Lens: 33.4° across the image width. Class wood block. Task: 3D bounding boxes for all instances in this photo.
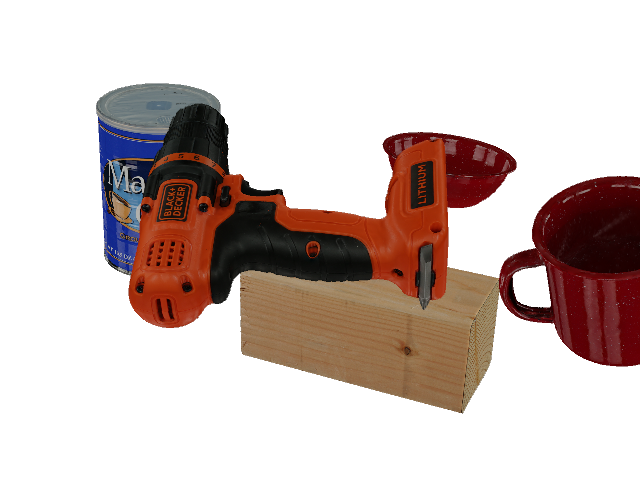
[{"bbox_3d":[0.041,0.067,0.930,0.206,0.091,0.090,13,29,21],"label":"wood block"}]

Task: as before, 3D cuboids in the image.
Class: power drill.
[{"bbox_3d":[-0.017,-0.023,0.655,0.187,0.057,0.184,-2,45,5],"label":"power drill"}]

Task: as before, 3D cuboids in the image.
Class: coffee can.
[{"bbox_3d":[-0.138,-0.052,0.917,0.103,0.140,0.103,2,28,-1],"label":"coffee can"}]

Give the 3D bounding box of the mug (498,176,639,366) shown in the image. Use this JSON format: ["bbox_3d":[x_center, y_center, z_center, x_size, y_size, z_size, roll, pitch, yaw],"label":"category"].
[{"bbox_3d":[0.167,0.023,0.644,0.117,0.081,0.093,-11,38,7],"label":"mug"}]

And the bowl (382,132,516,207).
[{"bbox_3d":[0.151,-0.081,1.284,0.162,0.055,0.162,6,23,-3],"label":"bowl"}]
